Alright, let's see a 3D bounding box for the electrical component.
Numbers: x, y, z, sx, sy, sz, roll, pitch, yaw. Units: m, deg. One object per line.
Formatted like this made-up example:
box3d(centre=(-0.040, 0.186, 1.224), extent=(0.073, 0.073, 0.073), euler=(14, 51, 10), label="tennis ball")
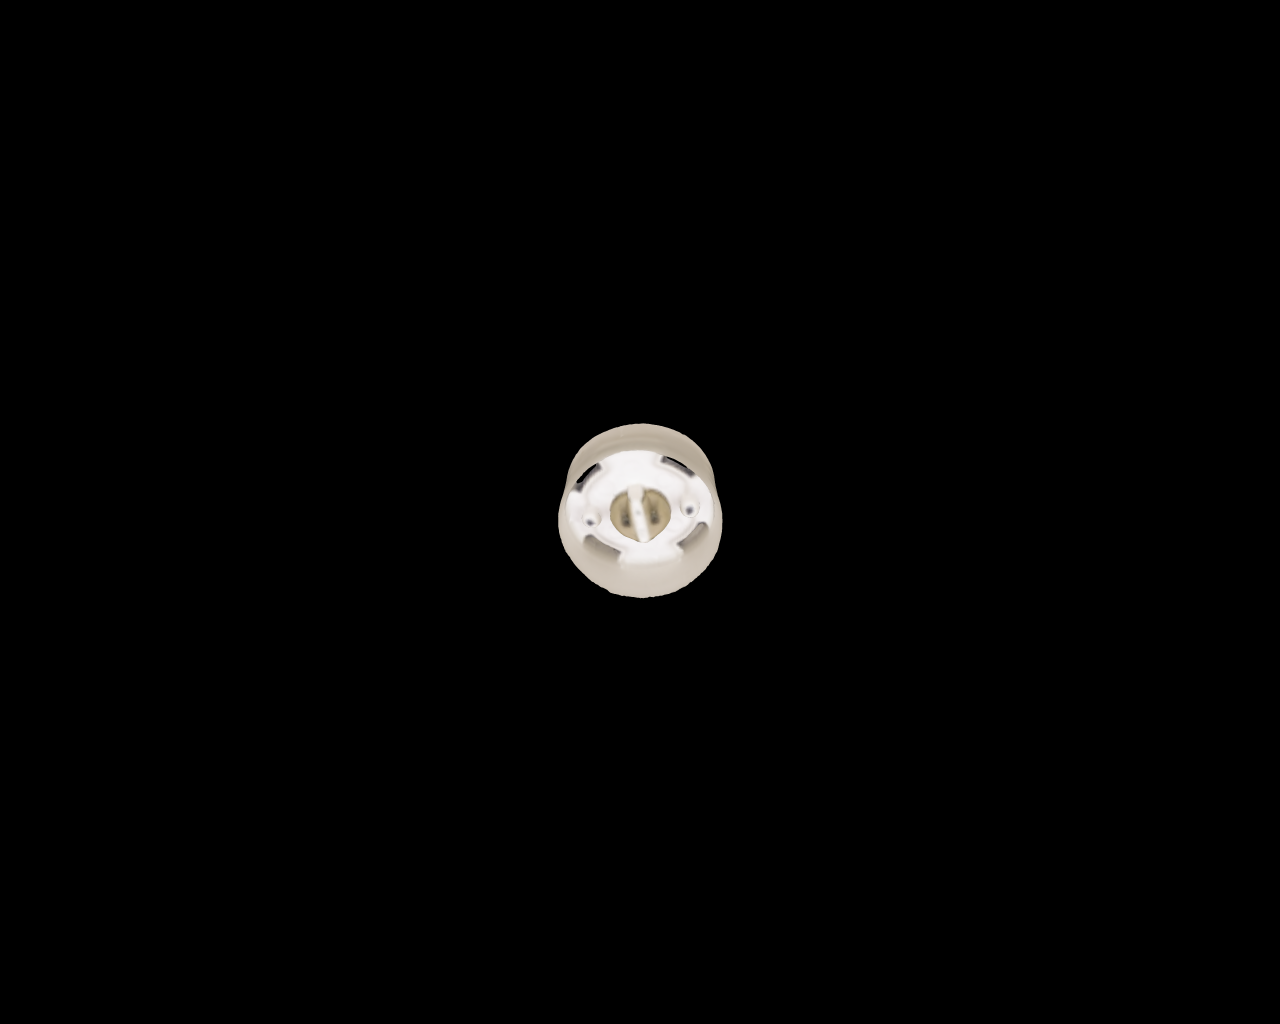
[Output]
box3d(centre=(0.001, -0.003, 0.650), extent=(0.099, 0.099, 0.064), euler=(0, 41, 0), label="electrical component")
